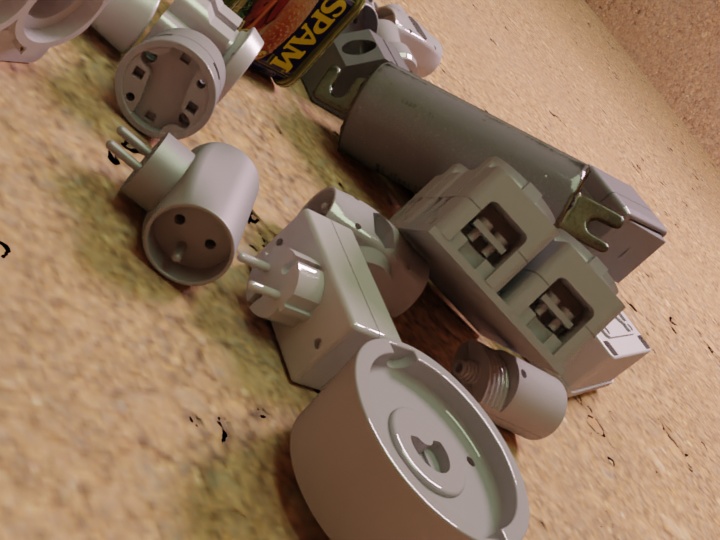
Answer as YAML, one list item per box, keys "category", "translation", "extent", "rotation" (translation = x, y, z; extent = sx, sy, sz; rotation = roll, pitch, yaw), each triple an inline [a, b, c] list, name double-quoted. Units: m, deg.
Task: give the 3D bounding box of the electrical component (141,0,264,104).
- category: "electrical component"
  translation: [-0.096, -0.136, 0.654]
  extent: [0.057, 0.058, 0.078]
  rotation: [38, 24, -15]

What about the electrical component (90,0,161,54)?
- category: "electrical component"
  translation: [-0.152, -0.160, 0.614]
  extent: [0.065, 0.044, 0.044]
  rotation: [31, 28, -25]

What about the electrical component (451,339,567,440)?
- category: "electrical component"
  translation: [0.086, 0.072, 0.658]
  extent: [0.081, 0.043, 0.043]
  rotation: [28, 30, -39]

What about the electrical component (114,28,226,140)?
- category: "electrical component"
  translation: [-0.103, -0.105, 0.596]
  extent: [0.055, 0.055, 0.047]
  rotation: [42, 20, -14]

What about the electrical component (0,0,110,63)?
- category: "electrical component"
  translation: [-0.179, -0.142, 0.472]
  extent: [0.061, 0.089, 0.150]
  rotation: [52, 23, 10]

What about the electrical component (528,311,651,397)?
- category: "electrical component"
  translation: [0.159, 0.037, 0.826]
  extent: [0.108, 0.056, 0.109]
  rotation: [56, 24, 18]

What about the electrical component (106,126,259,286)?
- category: "electrical component"
  translation: [-0.090, -0.040, 0.527]
  extent: [0.079, 0.043, 0.077]
  rotation: [40, 24, -16]

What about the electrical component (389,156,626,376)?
- category: "electrical component"
  translation: [0.082, -0.008, 0.658]
  extent: [0.105, 0.060, 0.186]
  rotation: [47, -3, -7]

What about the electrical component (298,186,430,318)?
- category: "electrical component"
  translation: [0.000, 0.000, 0.621]
  extent: [0.077, 0.043, 0.079]
  rotation: [38, 24, -23]

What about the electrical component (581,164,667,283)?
- category: "electrical component"
  translation: [0.186, -0.034, 0.831]
  extent: [0.096, 0.062, 0.061]
  rotation: [15, 37, -52]

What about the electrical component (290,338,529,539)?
- category: "electrical component"
  translation: [0.017, 0.091, 0.481]
  extent: [0.108, 0.060, 0.108]
  rotation: [38, 24, -21]

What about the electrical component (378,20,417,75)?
- category: "electrical component"
  translation: [0.023, -0.192, 0.970]
  extent: [0.045, 0.045, 0.055]
  rotation: [22, 34, -46]

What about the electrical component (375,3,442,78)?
- category: "electrical component"
  translation: [0.035, -0.235, 1.063]
  extent: [0.077, 0.043, 0.079]
  rotation: [21, 35, -47]

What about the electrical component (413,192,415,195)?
- category: "electrical component"
  translation: [0.056, -0.086, 0.858]
  extent: [0.083, 0.047, 0.076]
  rotation: [52, 9, 9]

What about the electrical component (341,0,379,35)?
- category: "electrical component"
  translation: [-0.029, -0.191, 0.853]
  extent: [0.079, 0.077, 0.044]
  rotation: [-27, 42, -29]

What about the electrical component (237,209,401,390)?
- category: "electrical component"
  translation: [-0.031, 0.011, 0.543]
  extent: [0.076, 0.047, 0.083]
  rotation: [24, 32, -44]
